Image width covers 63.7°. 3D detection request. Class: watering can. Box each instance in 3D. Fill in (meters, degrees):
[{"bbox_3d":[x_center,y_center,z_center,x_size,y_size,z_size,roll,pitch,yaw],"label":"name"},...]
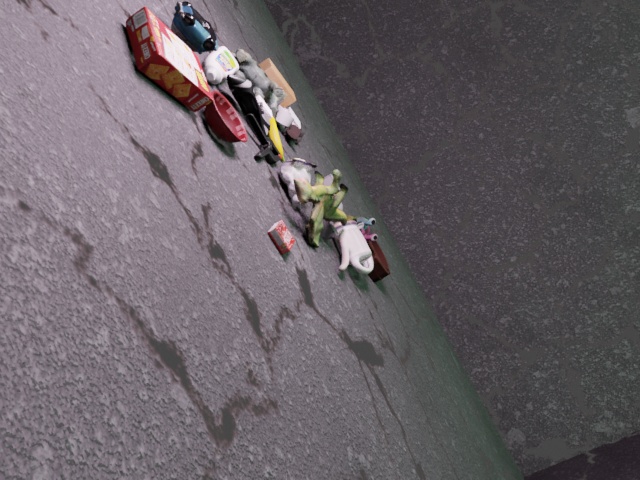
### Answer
[{"bbox_3d":[0.112,0.028,1.943,0.103,0.227,0.347,-33,-15,20],"label":"watering can"}]

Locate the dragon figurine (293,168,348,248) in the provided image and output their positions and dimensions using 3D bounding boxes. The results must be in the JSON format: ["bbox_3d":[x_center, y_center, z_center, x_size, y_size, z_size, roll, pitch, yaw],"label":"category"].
[{"bbox_3d":[0.005,-0.086,1.713,0.122,0.247,0.401,10,-32,28],"label":"dragon figurine"}]

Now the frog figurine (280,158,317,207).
[{"bbox_3d":[-0.082,-0.190,1.753,0.123,0.160,0.136,7,-6,18],"label":"frog figurine"}]
